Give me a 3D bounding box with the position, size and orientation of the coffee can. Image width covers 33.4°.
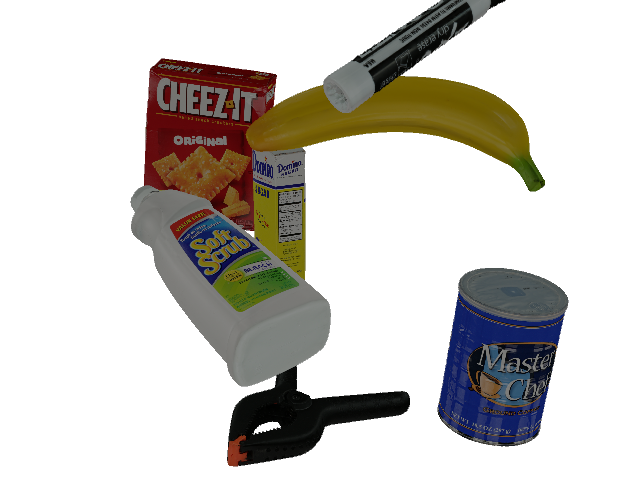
[{"bbox_3d":[0.173,0.110,1.026,0.103,0.140,0.103,6,22,-3],"label":"coffee can"}]

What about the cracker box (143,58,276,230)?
[{"bbox_3d":[-0.154,-0.128,1.460,0.164,0.214,0.072,8,23,4],"label":"cracker box"}]

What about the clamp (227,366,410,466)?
[{"bbox_3d":[-0.015,0.176,1.094,0.165,0.036,0.209,17,28,24],"label":"clamp"}]

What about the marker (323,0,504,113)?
[{"bbox_3d":[0.051,-0.098,0.494,0.121,0.020,0.020,-37,16,-22],"label":"marker"}]

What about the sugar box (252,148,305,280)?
[{"bbox_3d":[-0.051,-0.039,1.299,0.048,0.176,0.093,-11,26,-18],"label":"sugar box"}]

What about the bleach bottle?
[{"bbox_3d":[-0.102,0.023,0.950,0.102,0.068,0.251,-21,43,-31],"label":"bleach bottle"}]

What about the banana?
[{"bbox_3d":[0.052,-0.079,0.706,0.198,0.069,0.037,7,-37,4],"label":"banana"}]
